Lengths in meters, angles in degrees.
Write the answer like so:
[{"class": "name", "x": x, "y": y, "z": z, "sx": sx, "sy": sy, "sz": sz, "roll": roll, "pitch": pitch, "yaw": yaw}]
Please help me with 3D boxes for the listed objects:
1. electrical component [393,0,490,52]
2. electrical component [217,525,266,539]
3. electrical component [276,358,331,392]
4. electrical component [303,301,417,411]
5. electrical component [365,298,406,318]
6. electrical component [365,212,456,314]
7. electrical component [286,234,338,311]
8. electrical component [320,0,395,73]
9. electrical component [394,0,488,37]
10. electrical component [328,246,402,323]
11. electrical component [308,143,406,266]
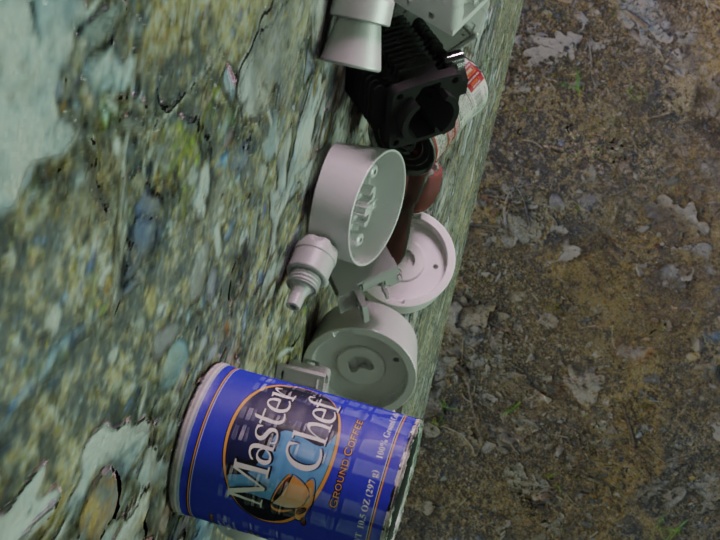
[{"class": "electrical component", "x": 0.055, "y": -0.214, "z": 0.919, "sx": 0.096, "sy": 0.062, "sz": 0.061, "roll": -28, "pitch": -148, "yaw": 45}, {"class": "electrical component", "x": -0.084, "y": 0.164, "z": 0.792, "sx": 0.079, "sy": 0.044, "sz": 0.077, "roll": -46, "pitch": 149, "yaw": -73}, {"class": "electrical component", "x": -0.052, "y": 0.112, "z": 0.924, "sx": 0.063, "sy": 0.042, "sz": 0.081, "roll": -67, "pitch": 169, "yaw": -61}, {"class": "electrical component", "x": 0.004, "y": 0.079, "z": 1.024, "sx": 0.060, "sy": 0.108, "sz": 0.108, "roll": -74, "pitch": 174, "yaw": -54}, {"class": "electrical component", "x": 0.027, "y": 0.035, "z": 1.226, "sx": 0.078, "sy": 0.057, "sz": 0.113, "roll": -60, "pitch": 163, "yaw": -80}, {"class": "electrical component", "x": 0.045, "y": -0.005, "z": 1.148, "sx": 0.060, "sy": 0.108, "sz": 0.108, "roll": 96, "pitch": 10, "yaw": -73}, {"class": "electrical component", "x": -0.042, "y": 0.004, "z": 0.835, "sx": 0.035, "sy": 0.035, "sz": 0.061, "roll": 91, "pitch": 18, "yaw": -57}, {"class": "electrical component", "x": -0.001, "y": -0.172, "z": 0.765, "sx": 0.045, "sy": 0.045, "sz": 0.055, "roll": -39, "pitch": 142, "yaw": -76}, {"class": "electrical component", "x": 0.083, "y": -0.269, "z": 0.840, "sx": 0.150, "sy": 0.089, "sz": 0.061, "roll": -47, "pitch": 160, "yaw": -21}, {"class": "electrical component", "x": 0.000, "y": 0.000, "z": 0.953, "sx": 0.042, "sy": 0.064, "sz": 0.081, "roll": 85, "pitch": -21, "yaw": -68}, {"class": "electrical component", "x": -0.004, "y": -0.055, "z": 0.878, "sx": 0.099, "sy": 0.064, "sz": 0.099, "roll": 14, "pitch": 90, "yaw": -82}]
